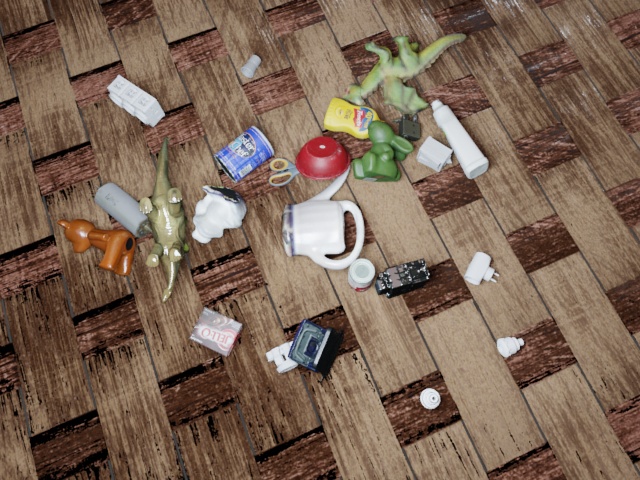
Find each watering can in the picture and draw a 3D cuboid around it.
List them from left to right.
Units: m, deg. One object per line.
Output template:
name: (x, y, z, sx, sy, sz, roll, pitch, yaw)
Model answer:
watering can: (0.004, -0.071, 1.416, 0.224, 0.101, 0.356, -4, 57, 0)

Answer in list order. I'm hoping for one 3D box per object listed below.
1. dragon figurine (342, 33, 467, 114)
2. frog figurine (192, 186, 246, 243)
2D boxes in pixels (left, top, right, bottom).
dragon figurine: (0.266, -0.497, 1.570, 0.410, 0.121, 0.244, -9, 83, 2)
frog figurine: (-0.282, -0.064, 1.429, 0.137, 0.124, 0.157, 20, 109, -1)
